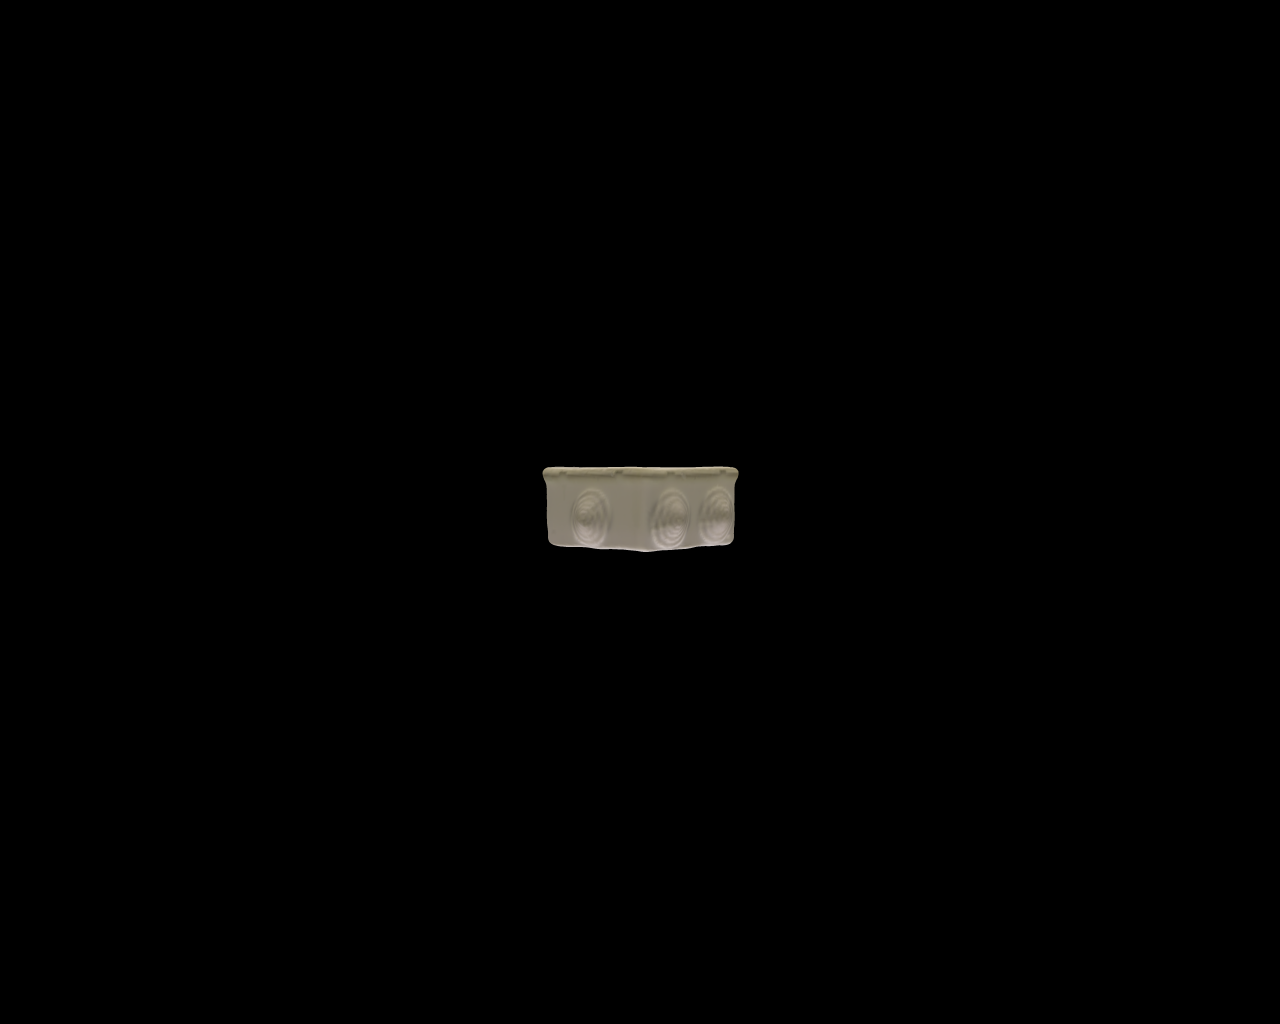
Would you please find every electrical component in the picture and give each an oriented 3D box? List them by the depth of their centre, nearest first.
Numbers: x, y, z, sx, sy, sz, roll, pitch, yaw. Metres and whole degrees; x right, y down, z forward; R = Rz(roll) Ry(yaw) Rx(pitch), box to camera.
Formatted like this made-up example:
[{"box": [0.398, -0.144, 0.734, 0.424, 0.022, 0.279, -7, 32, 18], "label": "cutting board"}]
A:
[{"box": [0.001, -0.003, 0.650, 0.100, 0.048, 0.100, 2, 3, 43], "label": "electrical component"}]
